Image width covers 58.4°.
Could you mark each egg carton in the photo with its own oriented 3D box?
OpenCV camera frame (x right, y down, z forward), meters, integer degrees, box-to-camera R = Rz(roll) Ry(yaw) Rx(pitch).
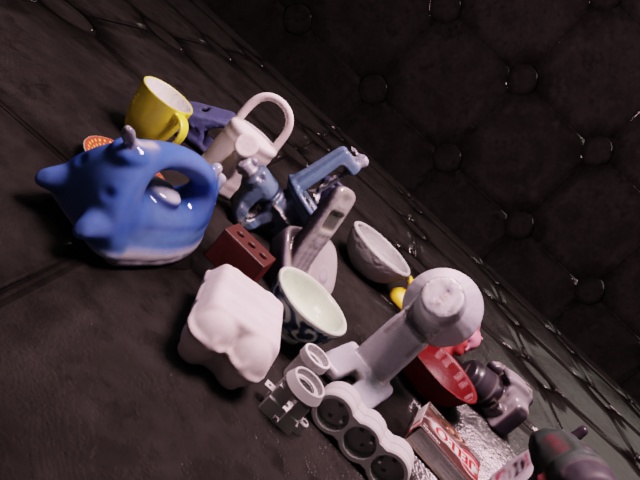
[{"bbox_3d":[-0.095,0.093,0.631,0.107,0.069,0.150,38,17,-16],"label":"egg carton"}]

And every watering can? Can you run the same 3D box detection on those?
[{"bbox_3d":[-0.123,-0.167,0.999,0.101,0.194,0.172,33,19,-32],"label":"watering can"}]

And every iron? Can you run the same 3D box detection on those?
[{"bbox_3d":[-0.182,-0.056,0.671,0.118,0.141,0.259,48,17,18],"label":"iron"}]

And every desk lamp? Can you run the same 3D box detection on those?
[{"bbox_3d":[0.131,0.130,0.813,0.117,0.213,0.204,48,17,17],"label":"desk lamp"}]

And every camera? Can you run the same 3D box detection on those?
[{"bbox_3d":[0.335,0.281,1.118,0.137,0.100,0.143,40,16,-12],"label":"camera"}]

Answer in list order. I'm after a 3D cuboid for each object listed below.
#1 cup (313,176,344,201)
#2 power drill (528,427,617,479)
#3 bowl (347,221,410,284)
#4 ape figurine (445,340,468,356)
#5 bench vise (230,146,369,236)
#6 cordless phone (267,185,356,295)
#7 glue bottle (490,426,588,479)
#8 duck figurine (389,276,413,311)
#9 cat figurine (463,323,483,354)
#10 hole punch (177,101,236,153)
[{"bbox_3d":[0.020,-0.088,1.319,0.092,0.095,0.118,42,16,-2],"label":"cup"},{"bbox_3d":[0.236,0.304,0.633,0.075,0.208,0.230,44,16,5],"label":"power drill"},{"bbox_3d":[0.114,0.040,1.254,0.168,0.074,0.167,39,16,-14],"label":"bowl"},{"bbox_3d":[0.244,0.213,1.092,0.076,0.092,0.078,46,16,10],"label":"ape figurine"},{"bbox_3d":[-0.031,-0.084,0.962,0.208,0.219,0.121,24,24,-48],"label":"bench vise"},{"bbox_3d":[0.008,0.003,0.895,0.094,0.185,0.148,51,18,27],"label":"cordless phone"},{"bbox_3d":[0.323,0.328,0.840,0.037,0.173,0.078,42,16,-1],"label":"glue bottle"},{"bbox_3d":[0.216,0.124,1.261,0.105,0.086,0.077,41,16,-6],"label":"duck figurine"},{"bbox_3d":[0.269,0.191,1.161,0.128,0.117,0.067,40,16,-10],"label":"cat figurine"},{"bbox_3d":[-0.225,-0.231,1.105,0.101,0.091,0.108,38,17,-18],"label":"hole punch"}]
